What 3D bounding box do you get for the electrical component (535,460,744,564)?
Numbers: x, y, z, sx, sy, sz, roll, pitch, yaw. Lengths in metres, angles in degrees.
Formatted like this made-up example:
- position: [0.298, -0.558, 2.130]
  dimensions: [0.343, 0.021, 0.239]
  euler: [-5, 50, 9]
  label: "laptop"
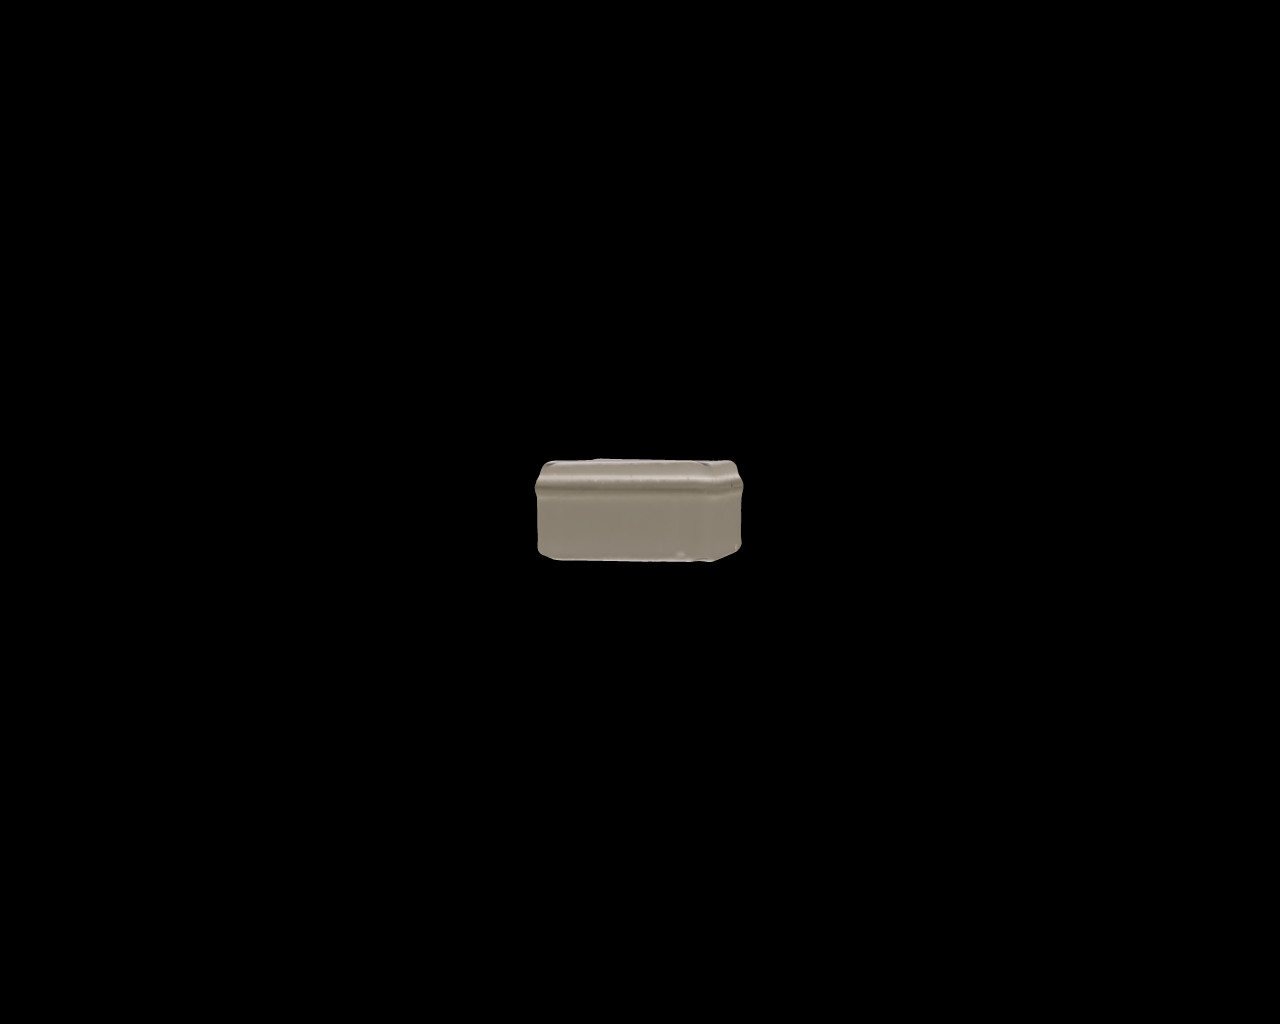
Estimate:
- position: [0.001, -0.003, 0.650]
  dimensions: [0.113, 0.057, 0.078]
  euler: [1, 4, 20]
  label: "electrical component"
